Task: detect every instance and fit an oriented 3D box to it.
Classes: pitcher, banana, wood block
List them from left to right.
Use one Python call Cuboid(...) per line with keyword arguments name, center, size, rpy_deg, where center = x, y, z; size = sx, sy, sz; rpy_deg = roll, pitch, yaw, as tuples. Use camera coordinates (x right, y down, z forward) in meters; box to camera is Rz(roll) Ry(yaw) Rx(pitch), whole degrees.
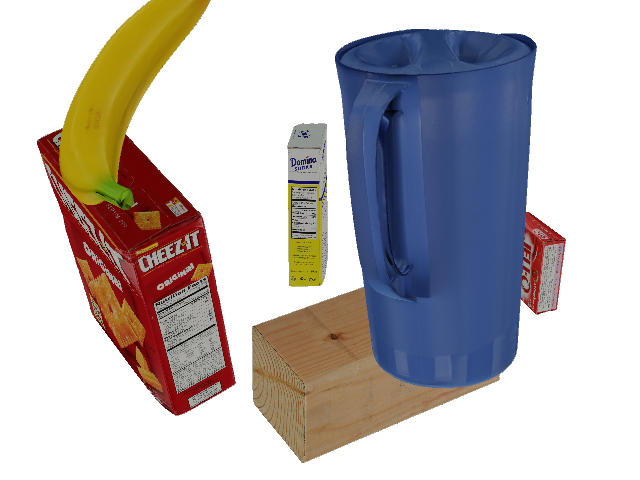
Cuboid(name="banana", center=(-0.117, -0.089, 0.654), size=(0.070, 0.197, 0.037), rpy_deg=(0, -38, 16))
Cuboid(name="wood block", center=(0.052, 0.099, 0.928), size=(0.205, 0.090, 0.091), rpy_deg=(-17, 37, -26))
Cuboid(name="pitcher", center=(0.078, -0.019, 0.745), size=(0.149, 0.243, 0.145), rpy_deg=(-10, 23, -12))

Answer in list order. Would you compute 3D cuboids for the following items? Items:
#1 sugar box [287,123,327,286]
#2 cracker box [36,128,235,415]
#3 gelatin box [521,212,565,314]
Cuboid(name="sugar box", center=(-0.015, -0.043, 1.269), size=(0.048, 0.176, 0.093), rpy_deg=(0, 23, 5))
Cuboid(name="cracker box", center=(-0.154, 0.023, 0.897), size=(0.072, 0.214, 0.164), rpy_deg=(-30, 51, -21))
Cuboid(name="gelatin box", center=(0.229, 0.023, 1.152), size=(0.030, 0.089, 0.073), rpy_deg=(-10, 29, -18))
